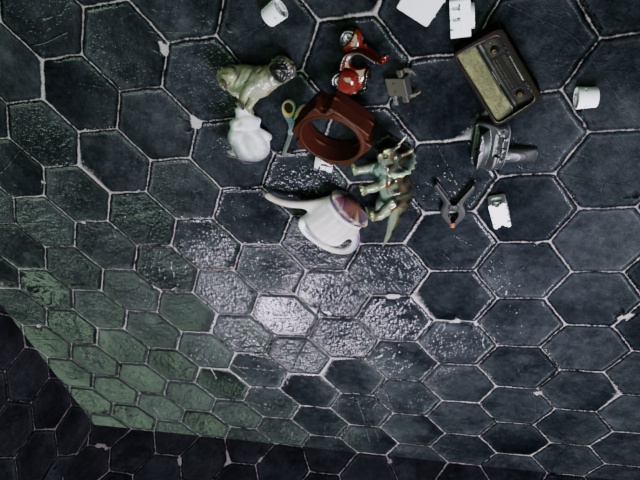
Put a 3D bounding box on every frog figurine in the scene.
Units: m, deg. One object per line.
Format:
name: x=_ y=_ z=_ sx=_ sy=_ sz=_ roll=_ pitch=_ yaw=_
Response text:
frog figurine: x=-0.206 y=-0.311 z=1.522 sx=0.137 sy=0.125 sz=0.156 roll=-1 pitch=127 yaw=-27

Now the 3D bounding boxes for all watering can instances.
watering can: x=0.005 y=-0.083 z=1.648 sx=0.345 sy=0.106 sz=0.221 roll=39 pitch=127 yaw=-17
